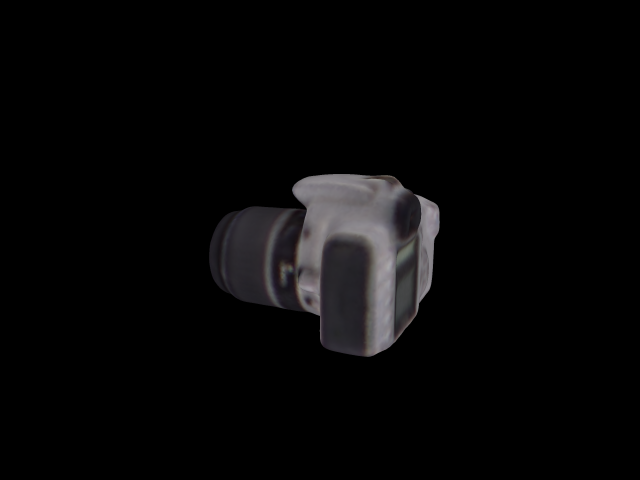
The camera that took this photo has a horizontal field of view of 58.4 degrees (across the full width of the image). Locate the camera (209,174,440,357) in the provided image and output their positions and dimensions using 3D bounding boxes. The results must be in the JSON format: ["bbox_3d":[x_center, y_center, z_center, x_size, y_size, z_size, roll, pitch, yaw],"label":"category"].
[{"bbox_3d":[0.004,0.001,0.400,0.136,0.101,0.143,6,15,23],"label":"camera"}]
